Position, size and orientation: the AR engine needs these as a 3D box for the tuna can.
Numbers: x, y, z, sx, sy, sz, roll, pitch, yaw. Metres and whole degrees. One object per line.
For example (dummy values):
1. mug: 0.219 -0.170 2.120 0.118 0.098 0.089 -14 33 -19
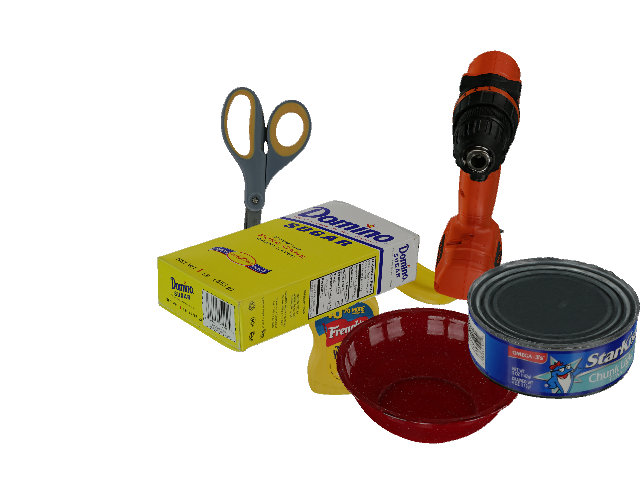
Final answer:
1. tuna can: 0.118 0.044 0.549 0.086 0.034 0.086 -3 28 2

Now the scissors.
1. scissors: -0.046 -0.049 1.023 0.096 0.202 0.016 -11 4 -11

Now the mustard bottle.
1. mustard bottle: 0.030 0.111 1.433 0.096 0.192 0.058 -3 19 -6

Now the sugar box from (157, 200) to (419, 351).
1. sugar box: -0.020 0.020 0.775 0.175 0.048 0.093 -23 35 -39

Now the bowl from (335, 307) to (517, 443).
1. bowl: 0.094 0.125 0.926 0.162 0.055 0.162 0 32 0

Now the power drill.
1. power drill: 0.132 -0.046 0.891 0.057 0.188 0.184 10 32 10

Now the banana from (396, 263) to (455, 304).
1. banana: 0.098 0.028 1.194 0.069 0.037 0.198 3 23 -31
